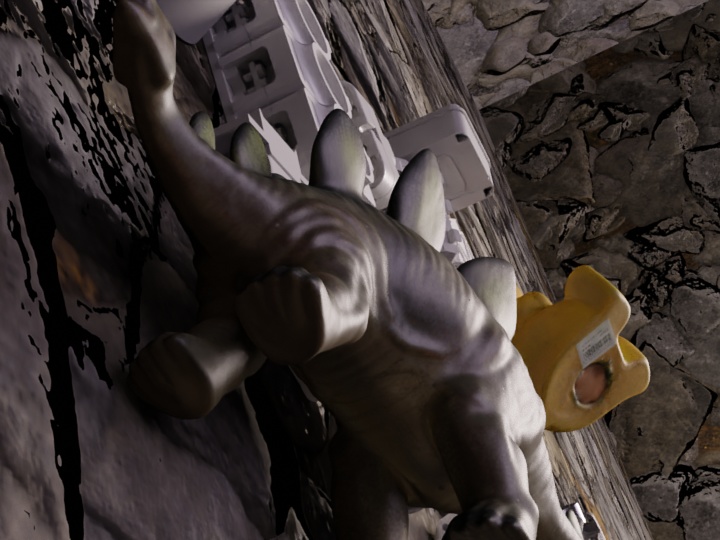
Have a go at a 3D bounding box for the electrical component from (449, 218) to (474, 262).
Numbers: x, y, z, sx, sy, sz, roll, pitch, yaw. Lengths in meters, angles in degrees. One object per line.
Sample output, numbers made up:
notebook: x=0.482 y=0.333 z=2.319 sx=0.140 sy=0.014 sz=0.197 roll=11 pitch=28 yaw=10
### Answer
electrical component: x=0.084 y=0.008 z=1.034 sx=0.108 sy=0.056 sz=0.109 roll=66 pitch=12 yaw=3

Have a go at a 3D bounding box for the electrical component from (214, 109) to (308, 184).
electrical component: x=-0.056 y=-0.042 z=0.569 sx=0.081 sy=0.042 sz=0.063 roll=46 pitch=27 yaw=-56

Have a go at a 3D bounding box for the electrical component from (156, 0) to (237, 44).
electrical component: x=-0.109 y=-0.194 z=0.645 sx=0.099 sy=0.064 sz=0.099 roll=50 pitch=9 yaw=-11

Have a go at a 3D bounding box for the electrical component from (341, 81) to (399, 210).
electrical component: x=-0.007 y=-0.092 z=0.845 sx=0.095 sy=0.054 sz=0.059 roll=70 pitch=13 yaw=19

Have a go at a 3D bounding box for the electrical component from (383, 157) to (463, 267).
electrical component: x=0.043 y=-0.035 z=0.895 sx=0.079 sy=0.063 sz=0.121 roll=14 pitch=36 yaw=-19

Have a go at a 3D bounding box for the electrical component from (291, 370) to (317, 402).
electrical component: x=-0.017 y=0.036 z=0.589 sx=0.081 sy=0.042 sz=0.063 roll=60 pitch=17 yaw=-20

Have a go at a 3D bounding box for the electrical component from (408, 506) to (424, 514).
electrical component: x=0.024 y=0.113 z=0.620 sx=0.040 sy=0.040 sz=0.046 roll=63 pitch=7 yaw=-14

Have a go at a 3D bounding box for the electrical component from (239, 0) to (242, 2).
electrical component: x=-0.082 y=-0.205 z=0.723 sx=0.048 sy=0.062 sz=0.048 roll=60 pitch=13 yaw=-24

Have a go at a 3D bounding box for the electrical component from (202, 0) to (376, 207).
electrical component: x=-0.045 y=-0.109 z=0.697 sx=0.089 sy=0.062 sz=0.150 roll=43 pitch=25 yaw=-61

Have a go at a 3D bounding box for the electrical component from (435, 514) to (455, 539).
electrical component: x=0.072 y=0.179 z=0.704 sx=0.061 sy=0.035 sz=0.035 roll=52 pitch=18 yaw=-56

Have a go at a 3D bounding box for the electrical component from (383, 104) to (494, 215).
electrical component: x=0.056 y=-0.091 z=0.973 sx=0.078 sy=0.113 sz=0.057 roll=58 pitch=17 yaw=-33
